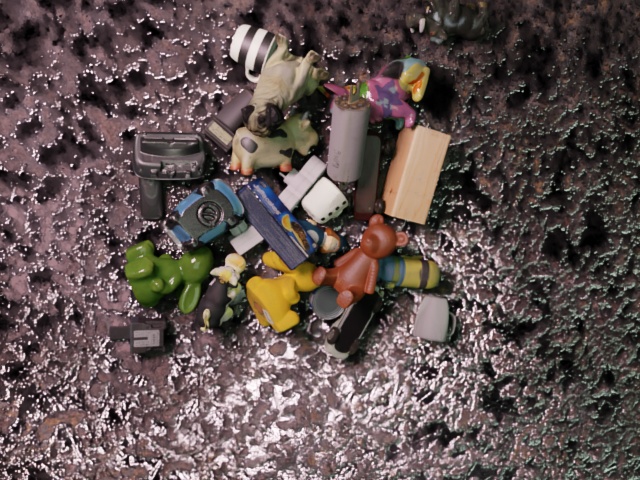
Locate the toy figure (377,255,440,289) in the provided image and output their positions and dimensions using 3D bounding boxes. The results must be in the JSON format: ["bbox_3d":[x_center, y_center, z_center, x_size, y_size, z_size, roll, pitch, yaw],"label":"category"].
[{"bbox_3d":[0.196,0.078,1.277,0.180,0.089,0.082,10,104,-17],"label":"toy figure"}]

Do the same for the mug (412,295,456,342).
[{"bbox_3d":[0.291,0.194,1.337,0.109,0.081,0.107,9,90,-13],"label":"mug"}]

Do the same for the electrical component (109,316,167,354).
[{"bbox_3d":[-0.391,0.202,1.155,0.119,0.048,0.074,4,99,-19],"label":"electrical component"}]

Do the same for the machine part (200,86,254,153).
[{"bbox_3d":[-0.180,-0.257,1.125,0.084,0.039,0.139,37,92,-12],"label":"machine part"}]

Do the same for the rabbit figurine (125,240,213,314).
[{"bbox_3d":[-0.300,0.075,1.115,0.170,0.121,0.158,-17,112,-10],"label":"rabbit figurine"}]

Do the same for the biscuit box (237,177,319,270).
[{"bbox_3d":[-0.094,-0.036,1.145,0.063,0.059,0.202,-38,93,35],"label":"biscuit box"}]

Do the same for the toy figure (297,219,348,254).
[{"bbox_3d":[-0.003,-0.003,1.221,0.154,0.058,0.064,18,134,-20],"label":"toy figure"}]

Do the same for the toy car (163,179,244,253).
[{"bbox_3d":[-0.243,-0.045,1.113,0.161,0.103,0.109,-42,99,-14],"label":"toy car"}]

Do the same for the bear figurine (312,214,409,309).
[{"bbox_3d":[0.095,0.042,1.184,0.132,0.120,0.195,0,128,-58],"label":"bear figurine"}]

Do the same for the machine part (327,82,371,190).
[{"bbox_3d":[0.058,-0.208,1.117,0.079,0.079,0.243,-5,130,-15],"label":"machine part"}]

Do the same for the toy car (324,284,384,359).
[{"bbox_3d":[0.082,0.190,1.287,0.073,0.056,0.201,29,91,-13],"label":"toy car"}]

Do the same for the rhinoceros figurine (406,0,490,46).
[{"bbox_3d":[0.282,-0.490,1.196,0.190,0.073,0.112,1,112,-18],"label":"rhinoceros figurine"}]

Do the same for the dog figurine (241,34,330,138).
[{"bbox_3d":[-0.080,-0.284,1.077,0.121,0.172,0.190,30,91,18],"label":"dog figurine"}]

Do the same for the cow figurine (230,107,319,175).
[{"bbox_3d":[-0.091,-0.208,1.129,0.195,0.086,0.127,-11,117,-31],"label":"cow figurine"}]

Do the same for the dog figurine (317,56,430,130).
[{"bbox_3d":[0.108,-0.322,1.158,0.219,0.108,0.191,13,101,-16],"label":"dog figurine"}]

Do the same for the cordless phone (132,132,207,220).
[{"bbox_3d":[-0.307,-0.126,1.104,0.147,0.089,0.184,-2,114,-17],"label":"cordless phone"}]

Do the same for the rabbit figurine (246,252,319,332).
[{"bbox_3d":[-0.077,0.099,1.206,0.173,0.122,0.162,-30,99,-23],"label":"rabbit figurine"}]

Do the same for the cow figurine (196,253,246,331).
[{"bbox_3d":[-0.214,0.110,1.138,0.068,0.098,0.167,25,110,7],"label":"cow figurine"}]

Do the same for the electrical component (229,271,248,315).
[{"bbox_3d":[-0.181,0.121,1.212,0.063,0.021,0.093,-15,105,-14],"label":"electrical component"}]

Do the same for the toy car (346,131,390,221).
[{"bbox_3d":[0.107,-0.145,1.223,0.089,0.053,0.202,4,102,-2],"label":"toy car"}]
